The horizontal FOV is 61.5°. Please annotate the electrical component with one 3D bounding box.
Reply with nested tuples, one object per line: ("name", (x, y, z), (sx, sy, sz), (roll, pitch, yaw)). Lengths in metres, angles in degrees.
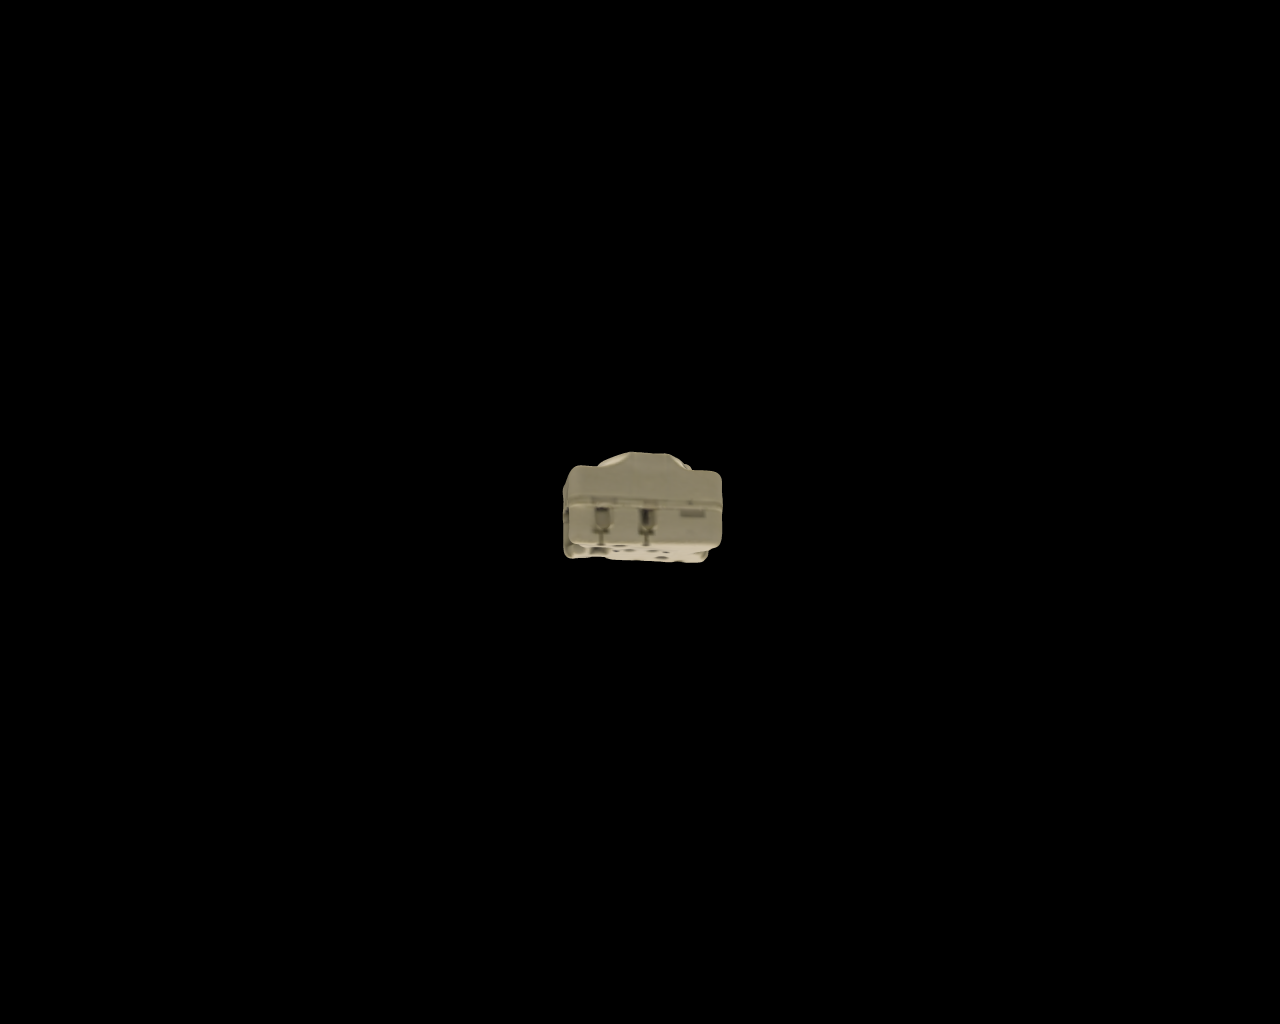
("electrical component", (0.001, -0.003, 0.650), (0.089, 0.056, 0.050), (3, -15, -9))
